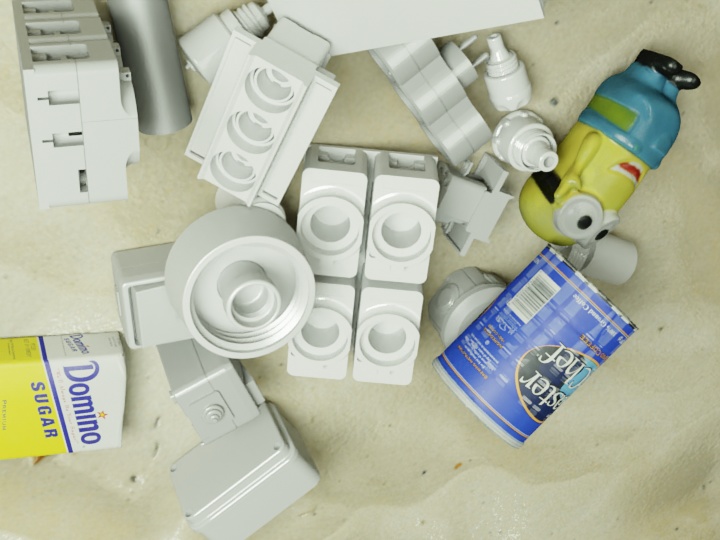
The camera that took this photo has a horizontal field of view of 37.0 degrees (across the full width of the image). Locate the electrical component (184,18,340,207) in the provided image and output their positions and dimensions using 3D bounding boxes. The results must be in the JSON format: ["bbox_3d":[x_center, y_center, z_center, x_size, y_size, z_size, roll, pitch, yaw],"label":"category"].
[{"bbox_3d":[-0.068,-0.113,0.766,0.079,0.063,0.121,29,134,-4],"label":"electrical component"}]

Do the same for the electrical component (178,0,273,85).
[{"bbox_3d":[-0.093,-0.166,0.768,0.078,0.040,0.040,-36,125,1],"label":"electrical component"}]

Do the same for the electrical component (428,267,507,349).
[{"bbox_3d":[0.104,0.041,0.960,0.080,0.051,0.080,-10,121,-17],"label":"electrical component"}]

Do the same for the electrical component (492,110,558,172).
[{"bbox_3d":[0.141,-0.101,0.886,0.048,0.062,0.048,-10,121,-17],"label":"electrical component"}]

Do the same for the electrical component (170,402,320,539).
[{"bbox_3d":[-0.102,0.178,0.938,0.113,0.078,0.057,-37,128,1],"label":"electrical component"}]

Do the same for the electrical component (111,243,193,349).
[{"bbox_3d":[-0.141,0.018,0.842,0.096,0.061,0.061,-10,121,-17],"label":"electrical component"}]

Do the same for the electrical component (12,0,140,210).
[{"bbox_3d":[-0.185,-0.113,0.695,0.062,0.150,0.089,-7,120,-17],"label":"electrical component"}]

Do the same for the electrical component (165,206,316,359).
[{"bbox_3d":[-0.084,0.014,0.789,0.108,0.060,0.108,-8,117,-17],"label":"electrical component"}]

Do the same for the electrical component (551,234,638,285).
[{"bbox_3d":[0.206,-0.017,0.972,0.081,0.043,0.043,16,111,-28],"label":"electrical component"}]

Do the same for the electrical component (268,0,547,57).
[{"bbox_3d":[0.027,-0.214,0.720,0.186,0.060,0.105,-4,130,28],"label":"electrical component"}]

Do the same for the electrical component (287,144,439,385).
[{"bbox_3d":[0.000,0.000,0.869,0.105,0.060,0.186,5,118,-2],"label":"electrical component"}]

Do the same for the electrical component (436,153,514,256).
[{"bbox_3d":[0.086,-0.059,0.901,0.064,0.042,0.081,17,110,-25],"label":"electrical component"}]

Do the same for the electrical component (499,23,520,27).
[{"bbox_3d":[0.101,-0.204,0.829,0.061,0.035,0.035,-14,122,-12],"label":"electrical component"}]

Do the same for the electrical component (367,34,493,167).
[{"bbox_3d":[0.066,-0.152,0.833,0.074,0.052,0.138,-38,125,2],"label":"electrical component"}]

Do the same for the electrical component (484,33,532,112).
[{"bbox_3d":[0.115,-0.159,0.860,0.035,0.035,0.061,-27,122,-6],"label":"electrical component"}]

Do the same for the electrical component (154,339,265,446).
[{"bbox_3d":[-0.119,0.090,0.870,0.061,0.096,0.061,-28,125,-5],"label":"electrical component"}]

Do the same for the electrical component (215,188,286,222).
[{"bbox_3d":[-0.084,-0.045,0.832,0.045,0.055,0.045,-10,121,-17],"label":"electrical component"}]
